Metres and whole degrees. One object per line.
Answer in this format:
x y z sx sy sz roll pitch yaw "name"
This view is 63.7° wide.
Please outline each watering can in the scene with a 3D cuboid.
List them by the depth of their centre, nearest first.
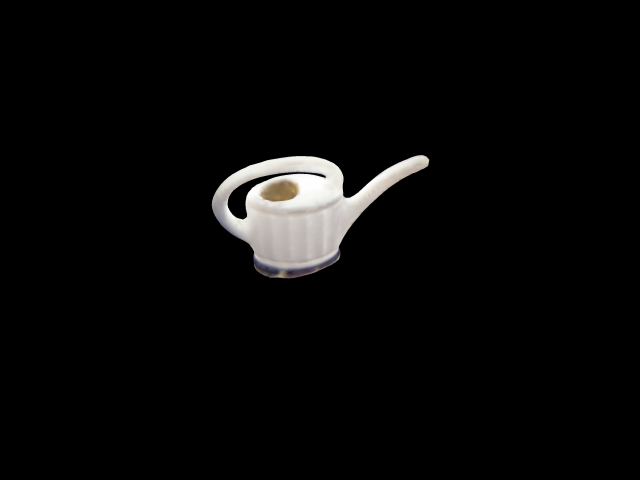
0.003 -0.043 0.850 0.348 0.219 0.106 -6 42 -6 "watering can"
